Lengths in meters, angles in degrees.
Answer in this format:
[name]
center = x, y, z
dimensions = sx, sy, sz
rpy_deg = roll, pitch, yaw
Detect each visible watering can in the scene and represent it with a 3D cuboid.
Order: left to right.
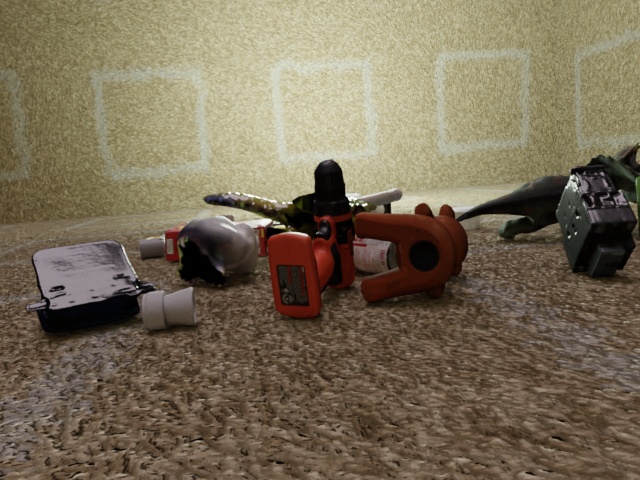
[watering can]
center = 0.058, -0.072, 1.266
dimensions = 0.225, 0.105, 0.344
rpy_deg = -5, -10, -12

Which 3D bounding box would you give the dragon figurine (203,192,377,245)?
[dragon figurine]
center = 0.003, -0.051, 1.014
dimensions = 0.412, 0.121, 0.245
rpy_deg = 19, 16, 18

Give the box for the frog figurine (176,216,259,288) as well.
[frog figurine]
center = -0.156, 0.008, 0.864
dimensions = 0.136, 0.122, 0.162
rpy_deg = -24, 5, 37
